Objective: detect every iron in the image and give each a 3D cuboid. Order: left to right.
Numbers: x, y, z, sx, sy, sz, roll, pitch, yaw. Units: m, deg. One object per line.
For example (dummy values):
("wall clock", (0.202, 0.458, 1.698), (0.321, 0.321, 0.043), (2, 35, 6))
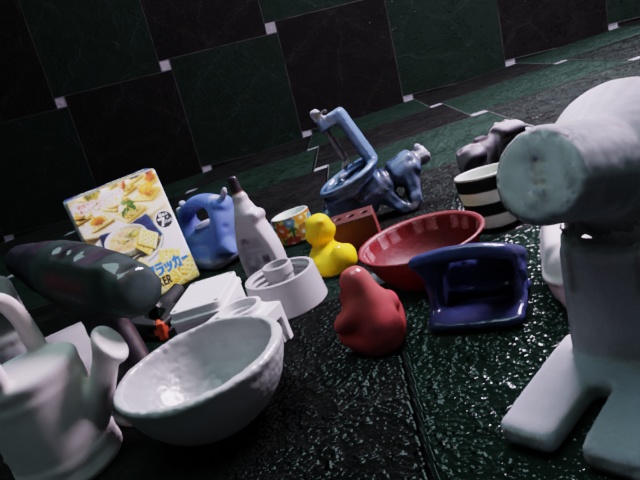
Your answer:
("iron", (-0.225, -0.028, 1.122), (0.257, 0.141, 0.119), (-2, 24, 46))

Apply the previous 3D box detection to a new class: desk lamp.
("desk lamp", (0.197, 0.007, 0.394), (0.117, 0.214, 0.204), (-1, 25, 47))

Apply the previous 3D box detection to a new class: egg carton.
("egg carton", (0.272, 0.009, 0.560), (0.107, 0.069, 0.150), (-13, 18, 23))

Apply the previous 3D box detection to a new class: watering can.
("watering can", (-0.268, 0.135, 0.547), (0.173, 0.194, 0.100), (-25, 17, -17))

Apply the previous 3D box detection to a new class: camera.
("camera", (0.310, -0.139, 0.940), (0.143, 0.101, 0.136), (-20, 16, -1))

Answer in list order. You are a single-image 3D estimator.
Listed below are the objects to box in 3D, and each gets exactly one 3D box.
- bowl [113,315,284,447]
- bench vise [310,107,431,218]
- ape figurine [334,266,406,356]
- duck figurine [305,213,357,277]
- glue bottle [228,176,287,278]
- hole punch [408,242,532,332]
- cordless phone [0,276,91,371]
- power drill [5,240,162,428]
("bowl", (-0.103, 0.143, 0.548), (0.167, 0.075, 0.167), (-18, 16, 6))
("bench vise", (0.077, -0.142, 1.005), (0.208, 0.220, 0.121), (-24, 17, -15))
("ape figurine", (0.047, 0.068, 0.588), (0.078, 0.092, 0.076), (-22, 17, -8))
("duck figurine", (0.008, 0.003, 0.854), (0.078, 0.086, 0.104), (-24, 17, -16))
("glue bottle", (-0.108, -0.020, 0.904), (0.078, 0.173, 0.037), (-8, 20, 34))
("hole punch", (0.153, 0.032, 0.584), (0.108, 0.091, 0.101), (-11, 18, 28))
("cordless phone", (-0.322, 0.115, 0.689), (0.148, 0.185, 0.093), (-28, 18, -26))
("power drill", (-0.244, 0.094, 0.627), (0.228, 0.209, 0.076), (-6, 21, 38))
